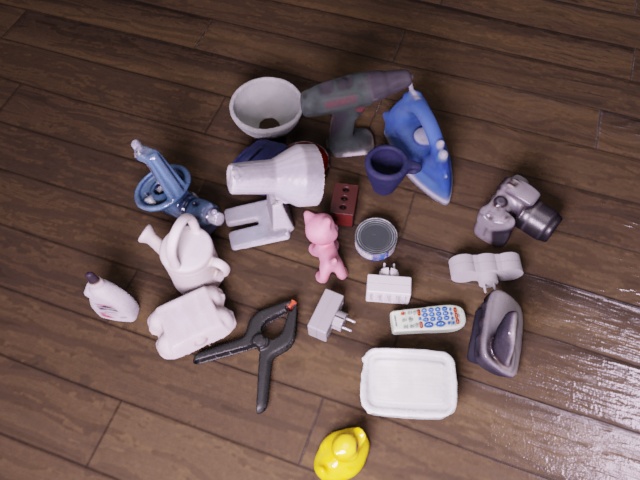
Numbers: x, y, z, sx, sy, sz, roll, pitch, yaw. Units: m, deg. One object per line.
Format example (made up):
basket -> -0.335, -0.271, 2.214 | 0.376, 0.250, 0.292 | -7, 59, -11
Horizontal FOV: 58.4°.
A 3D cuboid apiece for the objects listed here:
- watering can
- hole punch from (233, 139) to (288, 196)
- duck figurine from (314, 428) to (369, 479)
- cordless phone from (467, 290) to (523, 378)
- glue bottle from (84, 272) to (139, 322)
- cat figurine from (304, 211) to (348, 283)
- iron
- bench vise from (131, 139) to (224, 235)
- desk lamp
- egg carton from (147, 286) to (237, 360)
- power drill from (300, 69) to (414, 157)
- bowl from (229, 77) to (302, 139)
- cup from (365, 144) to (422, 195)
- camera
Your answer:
watering can -> -0.252, 0.023, 1.059 | 0.173, 0.194, 0.101 | 0, 60, 1
hole punch -> -0.130, -0.166, 1.225 | 0.101, 0.091, 0.109 | 33, 66, 18
duck figurine -> 0.036, 0.346, 0.933 | 0.105, 0.086, 0.077 | -36, 66, -18
cordless phone -> 0.322, 0.144, 0.987 | 0.094, 0.185, 0.147 | 11, 61, 7
glue bottle -> -0.386, 0.099, 1.030 | 0.078, 0.173, 0.037 | 4, 60, 3
cat figurine -> 0.010, 0.004, 1.110 | 0.067, 0.118, 0.127 | -15, 61, -7
iron -> 0.227, -0.214, 1.217 | 0.119, 0.141, 0.258 | -18, 62, -9
bench vise -> -0.277, -0.107, 1.119 | 0.207, 0.220, 0.121 | 11, 61, 7
desk lamp -> -0.093, -0.086, 1.108 | 0.203, 0.214, 0.118 | -14, 61, -7
egg carton -> -0.235, 0.153, 1.057 | 0.150, 0.069, 0.107 | -25, 63, -13
power drill -> 0.075, -0.271, 1.214 | 0.229, 0.208, 0.075 | -7, 60, -3
bowl -> -0.119, -0.286, 1.302 | 0.167, 0.075, 0.167 | 0, 60, 1
cup -> 0.151, -0.138, 1.202 | 0.117, 0.095, 0.091 | 3, 60, 3
camera -> 0.403, -0.051, 1.145 | 0.136, 0.101, 0.143 | 36, 67, 19
